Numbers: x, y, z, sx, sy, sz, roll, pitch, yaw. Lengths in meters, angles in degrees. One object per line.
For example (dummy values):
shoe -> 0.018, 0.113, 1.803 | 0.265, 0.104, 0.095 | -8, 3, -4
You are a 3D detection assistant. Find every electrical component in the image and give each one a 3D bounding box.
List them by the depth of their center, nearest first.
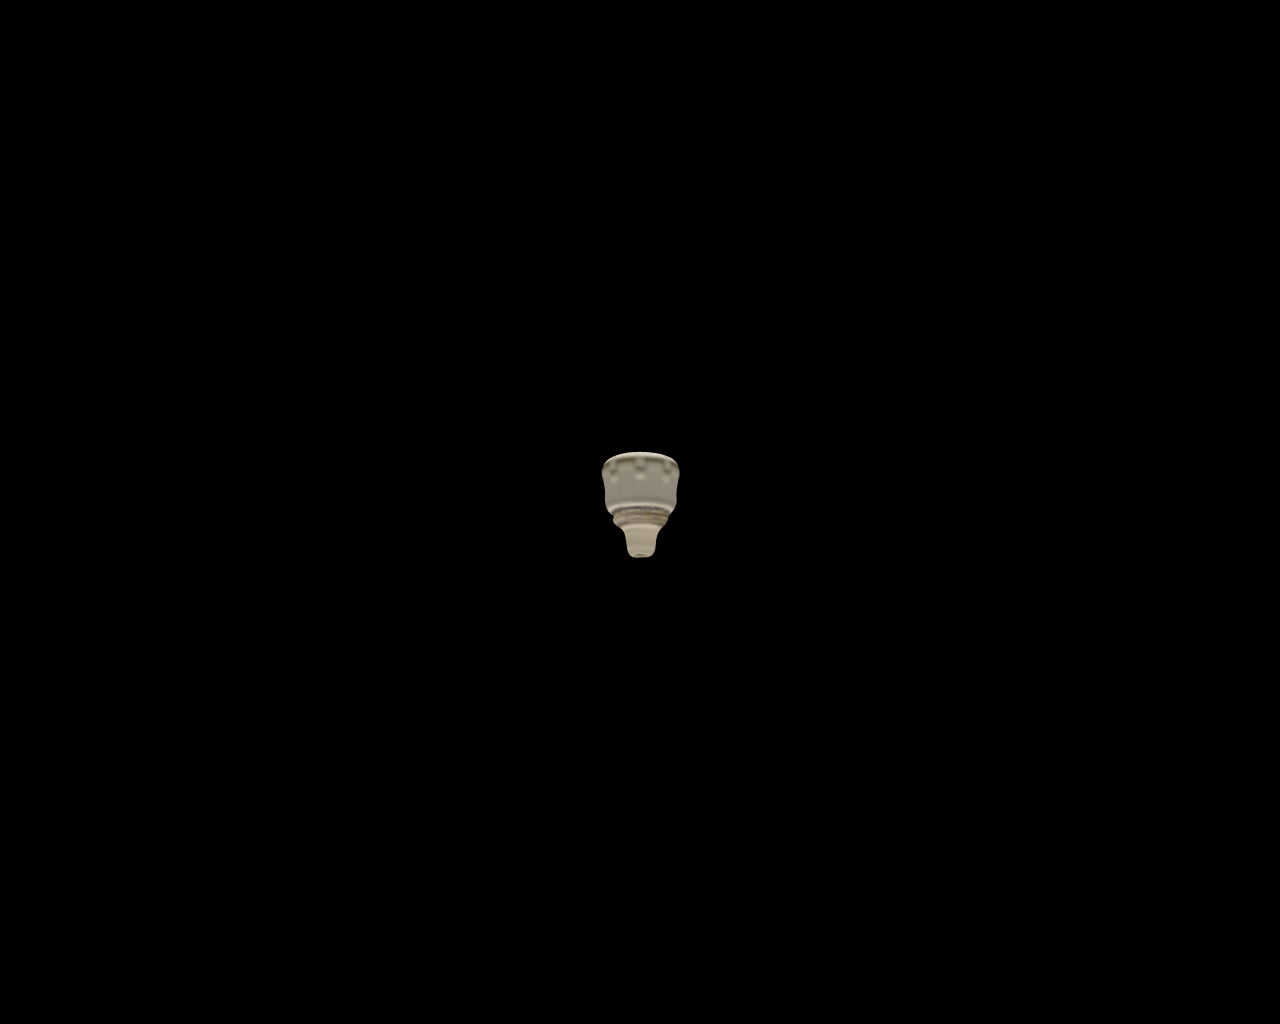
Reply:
electrical component -> 0.001, -0.003, 0.650 | 0.048, 0.062, 0.048 | 0, -12, 0
